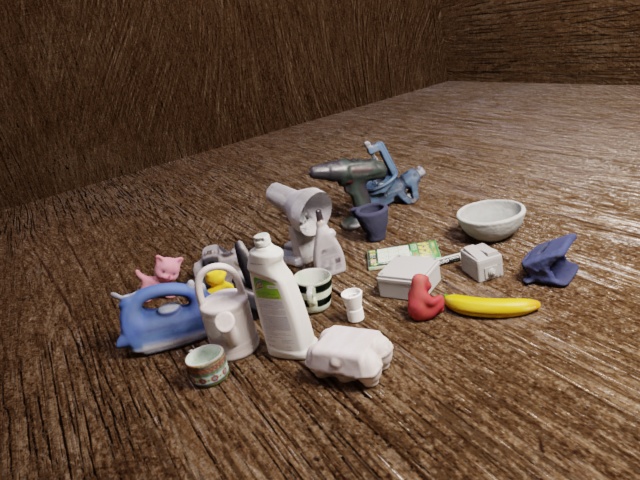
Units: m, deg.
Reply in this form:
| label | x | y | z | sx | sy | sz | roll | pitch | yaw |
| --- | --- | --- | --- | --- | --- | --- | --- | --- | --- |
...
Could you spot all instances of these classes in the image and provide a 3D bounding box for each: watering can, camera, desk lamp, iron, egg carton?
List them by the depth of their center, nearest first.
| label | x | y | z | sx | sy | sz | roll | pitch | yaw |
| --- | --- | --- | --- | --- | --- | --- | --- | --- | --- |
| egg carton | 0.051 | 0.207 | 1.024 | 0.149 | 0.069 | 0.107 | 2 | 26 | 30 |
| watering can | -0.187 | 0.138 | 1.143 | 0.101 | 0.194 | 0.172 | -23 | 25 | -27 |
| iron | -0.322 | 0.150 | 1.252 | 0.258 | 0.142 | 0.118 | -14 | 22 | -6 |
| desk lamp | -0.062 | -0.043 | 1.499 | 0.202 | 0.214 | 0.118 | 11 | 31 | 44 |
| camera | -0.259 | 0.055 | 1.508 | 0.143 | 0.101 | 0.136 | -13 | 22 | -3 |

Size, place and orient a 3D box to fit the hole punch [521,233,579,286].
| label | x | y | z | sx | sy | sz | roll | pitch | yaw |
| --- | --- | --- | --- | --- | --- | --- | --- | --- | --- |
| hole punch | 0.479 | 0.037 | 1.198 | 0.100 | 0.091 | 0.109 | 6 | 28 | 37 |

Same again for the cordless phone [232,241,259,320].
| label | x | y | z | sx | sy | sz | roll | pitch | yaw |
| --- | --- | --- | --- | --- | --- | --- | --- | --- | --- |
| cordless phone | -0.157 | 0.074 | 1.296 | 0.094 | 0.185 | 0.147 | -18 | 23 | -15 |

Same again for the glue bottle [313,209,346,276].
| label | x | y | z | sx | sy | sz | roll | pitch | yaw |
| --- | --- | --- | --- | --- | --- | --- | --- | --- | --- |
| glue bottle | 0.013 | 0.005 | 1.398 | 0.078 | 0.173 | 0.037 | -16 | 22 | -11 |

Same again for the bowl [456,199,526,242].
| label | x | y | z | sx | sy | sz | roll | pitch | yaw |
| --- | --- | --- | --- | --- | --- | --- | --- | --- | --- |
| bowl | 0.429 | -0.041 | 1.435 | 0.167 | 0.075 | 0.167 | -10 | 22 | 4 |

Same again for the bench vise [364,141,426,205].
| label | x | y | z | sx | sy | sz | roll | pitch | yaw |
| --- | --- | --- | --- | --- | --- | --- | --- | --- | --- |
| bench vise | 0.213 | -0.213 | 1.768 | 0.208 | 0.220 | 0.121 | -21 | 24 | -22 |

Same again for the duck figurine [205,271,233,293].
| label | x | y | z | sx | sy | sz | roll | pitch | yaw |
| --- | --- | --- | --- | --- | --- | --- | --- | --- | --- |
| duck figurine | -0.255 | 0.110 | 1.392 | 0.077 | 0.086 | 0.105 | 0 | 25 | 26 |

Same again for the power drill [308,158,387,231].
| label | x | y | z | sx | sy | sz | roll | pitch | yaw |
| --- | --- | --- | --- | --- | --- | --- | --- | --- | --- |
| power drill | 0.090 | -0.141 | 1.668 | 0.230 | 0.209 | 0.075 | -18 | 23 | -15 |

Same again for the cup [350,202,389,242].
| label | x | y | z | sx | sy | sz | roll | pitch | yaw |
| --- | --- | --- | --- | --- | --- | --- | --- | --- | --- |
| cup | 0.136 | -0.045 | 1.565 | 0.117 | 0.095 | 0.092 | 7 | 28 | 38 |

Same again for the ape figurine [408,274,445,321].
| label | x | y | z | sx | sy | sz | roll | pitch | yaw |
| --- | --- | --- | --- | --- | --- | --- | --- | --- | --- |
| ape figurine | 0.207 | 0.110 | 1.153 | 0.076 | 0.092 | 0.077 | -22 | 24 | -24 |

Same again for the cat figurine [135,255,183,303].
| label | x | y | z | sx | sy | sz | roll | pitch | yaw |
| --- | --- | --- | --- | --- | --- | --- | --- | --- | --- |
| cat figurine | -0.412 | 0.090 | 1.476 | 0.127 | 0.118 | 0.067 | -10 | 22 | 3 |
